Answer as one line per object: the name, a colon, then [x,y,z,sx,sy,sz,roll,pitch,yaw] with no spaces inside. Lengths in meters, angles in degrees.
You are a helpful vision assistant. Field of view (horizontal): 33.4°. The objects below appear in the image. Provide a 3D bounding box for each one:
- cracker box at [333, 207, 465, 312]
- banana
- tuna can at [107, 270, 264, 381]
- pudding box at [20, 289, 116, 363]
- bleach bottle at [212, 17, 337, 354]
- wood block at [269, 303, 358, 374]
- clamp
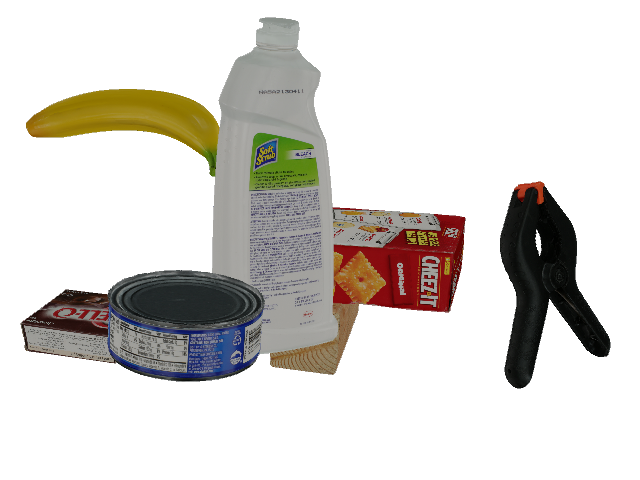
cracker box: [0.039,0.017,1.128,0.214,0.072,0.164,5,15,11]
banana: [-0.165,-0.106,0.948,0.198,0.037,0.069,12,48,19]
tuna can: [-0.074,0.046,0.589,0.086,0.034,0.086,5,17,-2]
pudding box: [-0.246,0.090,1.136,0.114,0.039,0.090,3,21,19]
bleach bottle: [-0.031,-0.041,0.814,0.102,0.251,0.068,-7,22,-29]
wood block: [-0.003,0.097,1.477,0.091,0.090,0.206,6,20,8]
clamp: [0.185,0.039,0.906,0.120,0.171,0.039,-24,8,-40]
